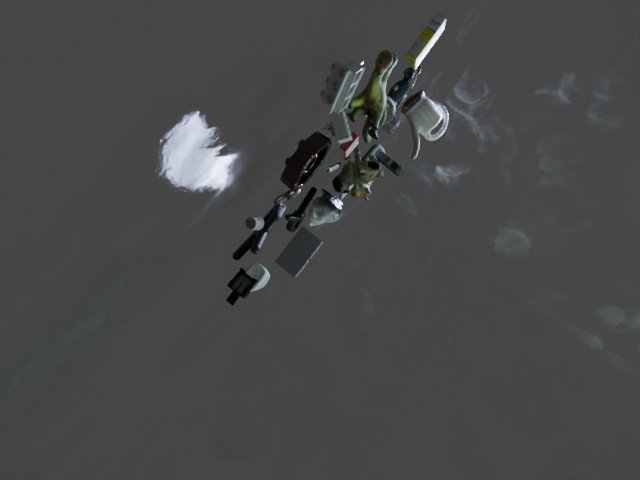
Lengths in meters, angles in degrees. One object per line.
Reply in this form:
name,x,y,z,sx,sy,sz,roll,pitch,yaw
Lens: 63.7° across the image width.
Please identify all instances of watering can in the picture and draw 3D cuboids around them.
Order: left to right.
watering can,0.447,-0.526,2.295,0.353,0.223,0.102,-47,-173,-30

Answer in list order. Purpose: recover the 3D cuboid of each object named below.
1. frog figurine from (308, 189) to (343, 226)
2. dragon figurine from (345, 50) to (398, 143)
frog figurine,0.006,-0.101,2.001,0.136,0.125,0.157,17,124,-46
dragon figurine,0.183,-0.446,1.565,0.243,0.122,0.409,-61,173,-1
